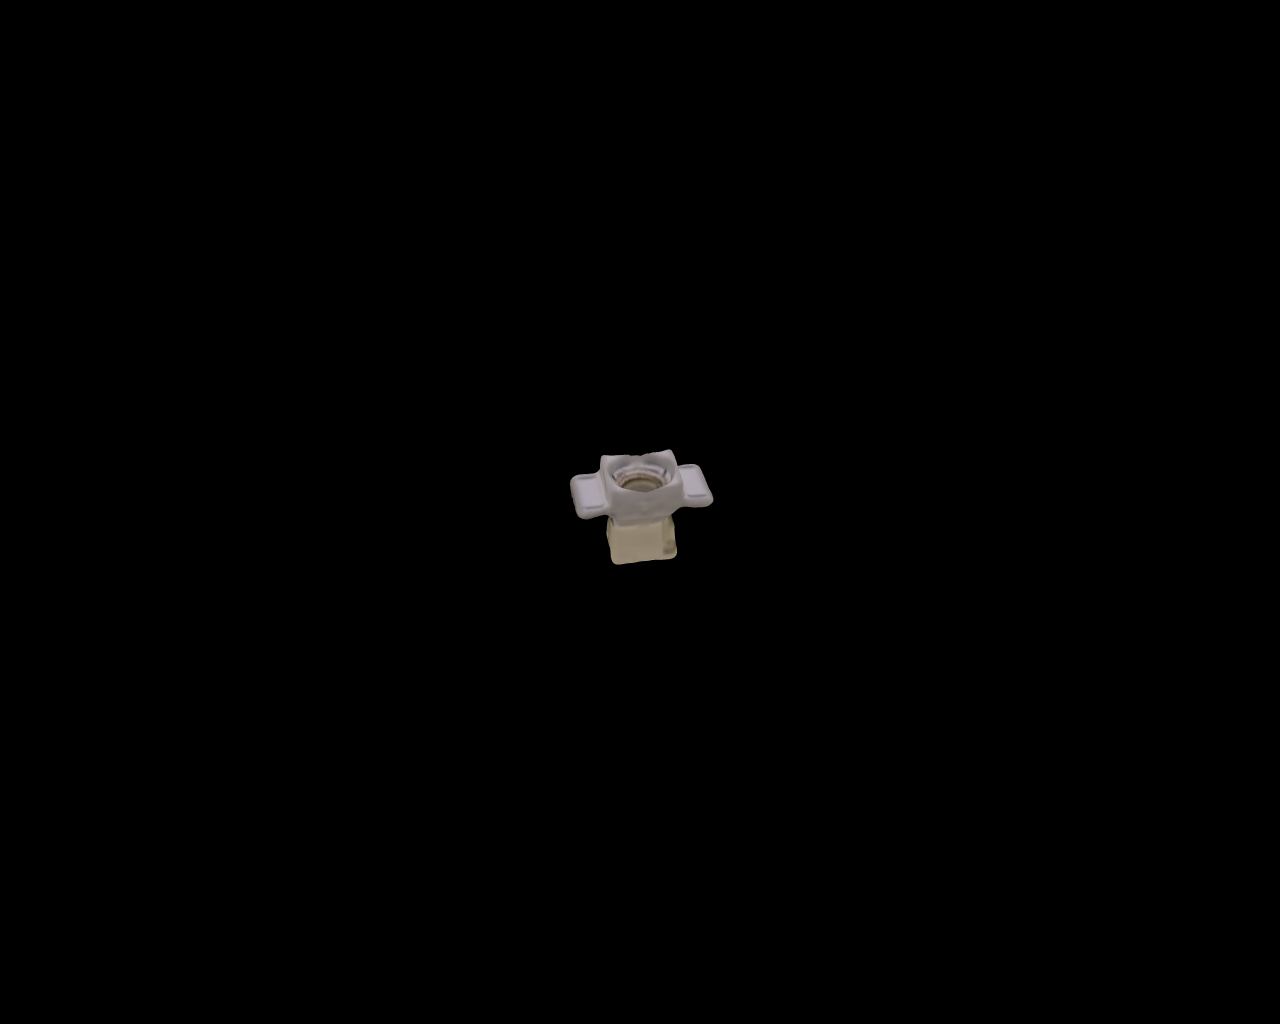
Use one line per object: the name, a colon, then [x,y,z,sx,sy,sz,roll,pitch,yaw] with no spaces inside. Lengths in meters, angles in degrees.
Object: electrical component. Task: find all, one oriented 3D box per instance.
electrical component: [0.001,-0.003,0.650,0.081,0.063,0.042,-5,36,-7]
